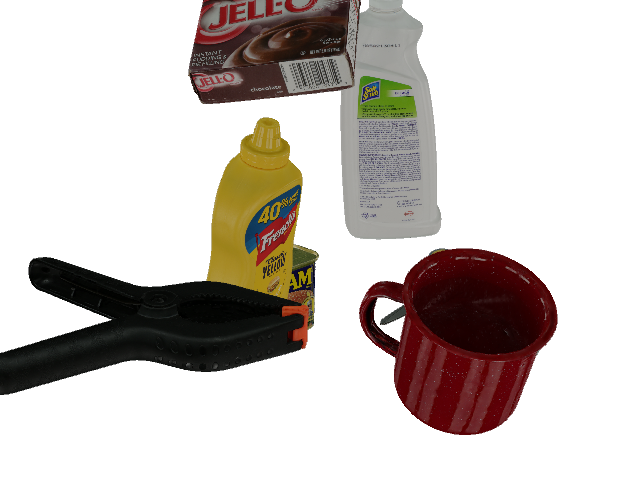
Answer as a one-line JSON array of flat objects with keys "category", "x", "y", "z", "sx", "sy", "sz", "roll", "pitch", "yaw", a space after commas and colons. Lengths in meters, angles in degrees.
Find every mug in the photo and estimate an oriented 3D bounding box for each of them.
[{"category": "mug", "x": 0.079, "y": 0.062, "z": 0.661, "sx": 0.117, "sy": 0.081, "sz": 0.093, "roll": 17, "pitch": 43, "yaw": 10}]

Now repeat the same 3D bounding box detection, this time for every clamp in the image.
[{"category": "clamp", "x": -0.115, "y": 0.051, "z": 0.725, "sx": 0.209, "sy": 0.036, "sz": 0.164, "roll": -1, "pitch": 25, "yaw": -10}]

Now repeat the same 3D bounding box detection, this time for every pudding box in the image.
[{"category": "pudding box", "x": -0.030, "y": -0.143, "z": 0.747, "sx": 0.113, "sy": 0.090, "sz": 0.039, "roll": -3, "pitch": -37, "yaw": 11}]

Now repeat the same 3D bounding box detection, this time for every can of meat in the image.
[{"category": "can of meat", "x": -0.050, "y": 0.059, "z": 1.125, "sx": 0.058, "sy": 0.084, "sz": 0.101, "roll": 18, "pitch": 26, "yaw": 40}]

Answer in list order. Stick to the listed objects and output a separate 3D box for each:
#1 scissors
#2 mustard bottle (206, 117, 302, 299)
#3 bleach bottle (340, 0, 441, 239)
[{"category": "scissors", "x": 0.121, "y": 0.050, "z": 1.247, "sx": 0.201, "sy": 0.016, "sz": 0.096, "roll": -11, "pitch": 40, "yaw": -35}, {"category": "mustard bottle", "x": -0.055, "y": -0.016, "z": 0.915, "sx": 0.058, "sy": 0.192, "sz": 0.096, "roll": 26, "pitch": 36, "yaw": 26}, {"category": "bleach bottle", "x": 0.071, "y": -0.124, "z": 1.038, "sx": 0.102, "sy": 0.251, "sz": 0.068, "roll": -3, "pitch": 31, "yaw": -4}]
